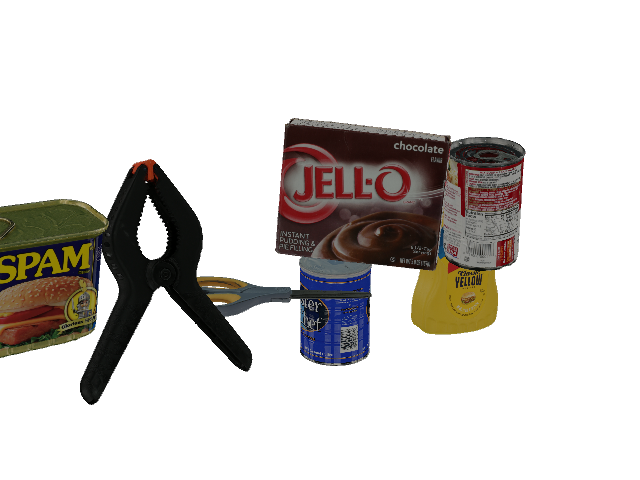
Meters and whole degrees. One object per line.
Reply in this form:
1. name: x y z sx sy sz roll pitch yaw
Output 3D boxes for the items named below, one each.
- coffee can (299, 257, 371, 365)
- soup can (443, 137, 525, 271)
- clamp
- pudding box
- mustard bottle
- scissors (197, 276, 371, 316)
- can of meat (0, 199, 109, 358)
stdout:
1. coffee can: 0.021 0.094 1.525 0.103 0.140 0.103 0 20 0
2. soup can: 0.143 -0.032 0.940 0.068 0.102 0.068 -1 25 0
3. clamp: -0.135 0.034 0.948 0.164 0.210 0.036 0 -2 -34
4. pudding box: 0.029 -0.032 0.725 0.113 0.090 0.039 6 17 4
5. mustard bottle: 0.151 0.003 1.150 0.096 0.192 0.058 -5 20 -21
6. scissors: -0.051 0.063 1.121 0.202 0.016 0.096 6 20 8
7. can of meat: -0.196 0.025 0.711 0.101 0.084 0.058 -11 29 -39
